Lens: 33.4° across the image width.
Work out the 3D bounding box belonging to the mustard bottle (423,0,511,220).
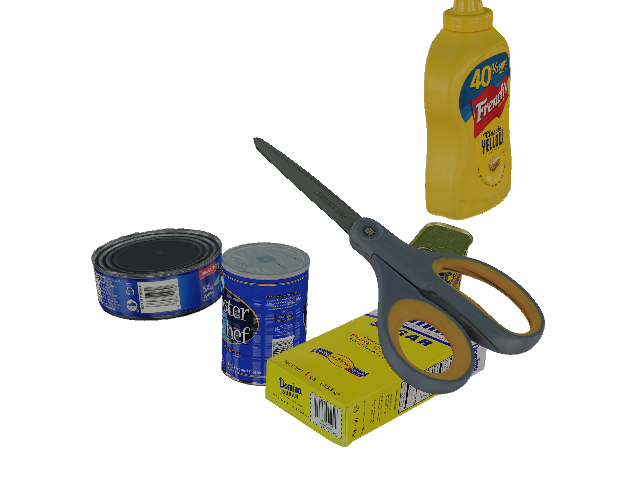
[{"bbox_3d":[0.126,-0.120,0.908,0.058,0.192,0.096,17,32,39],"label":"mustard bottle"}]

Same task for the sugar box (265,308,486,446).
[{"bbox_3d":[0.049,0.102,0.888,0.175,0.048,0.093,-24,37,-39],"label":"sugar box"}]

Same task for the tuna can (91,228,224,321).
[{"bbox_3d":[-0.106,0.022,0.707,0.086,0.034,0.086,-3,20,1],"label":"tuna can"}]

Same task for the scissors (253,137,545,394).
[{"bbox_3d":[0.022,0.014,0.577,0.202,0.016,0.096,28,52,17],"label":"scissors"}]

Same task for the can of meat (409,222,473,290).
[{"bbox_3d":[0.125,0.041,1.184,0.057,0.084,0.102,19,32,18],"label":"can of meat"}]

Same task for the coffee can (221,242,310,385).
[{"bbox_3d":[-0.065,0.085,1.253,0.103,0.140,0.103,2,20,-1],"label":"coffee can"}]
